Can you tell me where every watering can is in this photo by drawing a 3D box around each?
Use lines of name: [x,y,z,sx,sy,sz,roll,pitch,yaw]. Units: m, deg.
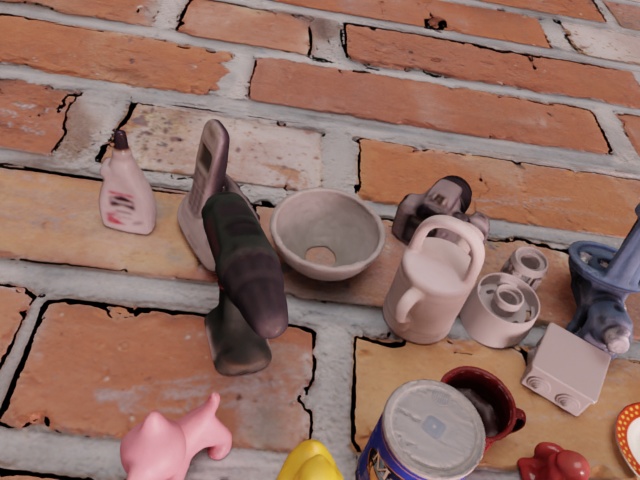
watering can: [0.155,0.038,0.755,0.101,0.194,0.173,19,47,6]

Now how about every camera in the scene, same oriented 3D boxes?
camera: [0.208,-0.045,0.909,0.143,0.101,0.137,30,49,15]

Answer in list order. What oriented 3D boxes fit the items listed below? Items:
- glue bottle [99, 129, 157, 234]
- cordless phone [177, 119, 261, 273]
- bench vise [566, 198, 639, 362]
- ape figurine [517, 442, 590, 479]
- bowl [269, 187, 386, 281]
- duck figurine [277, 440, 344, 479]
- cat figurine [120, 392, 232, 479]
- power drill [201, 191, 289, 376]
glue bottle: [-0.268,-0.081,0.786,0.078,0.173,0.037,9,46,-4]
cordless phone: [-0.136,-0.059,0.787,0.094,0.185,0.147,-22,55,-29]
bench vise: [0.421,0.052,0.783,0.121,0.220,0.207,4,47,-8]
ape figurine: [0.269,0.263,0.641,0.076,0.092,0.078,32,49,17]
bowl: [0.008,0.003,0.837,0.167,0.075,0.167,6,47,-7]
duck figurine: [-0.006,0.253,0.594,0.077,0.086,0.104,5,47,-7]
cat figurine: [-0.150,0.204,0.586,0.067,0.118,0.128,39,52,23]
power drill: [-0.090,0.064,0.666,0.076,0.208,0.229,-9,50,-20]
